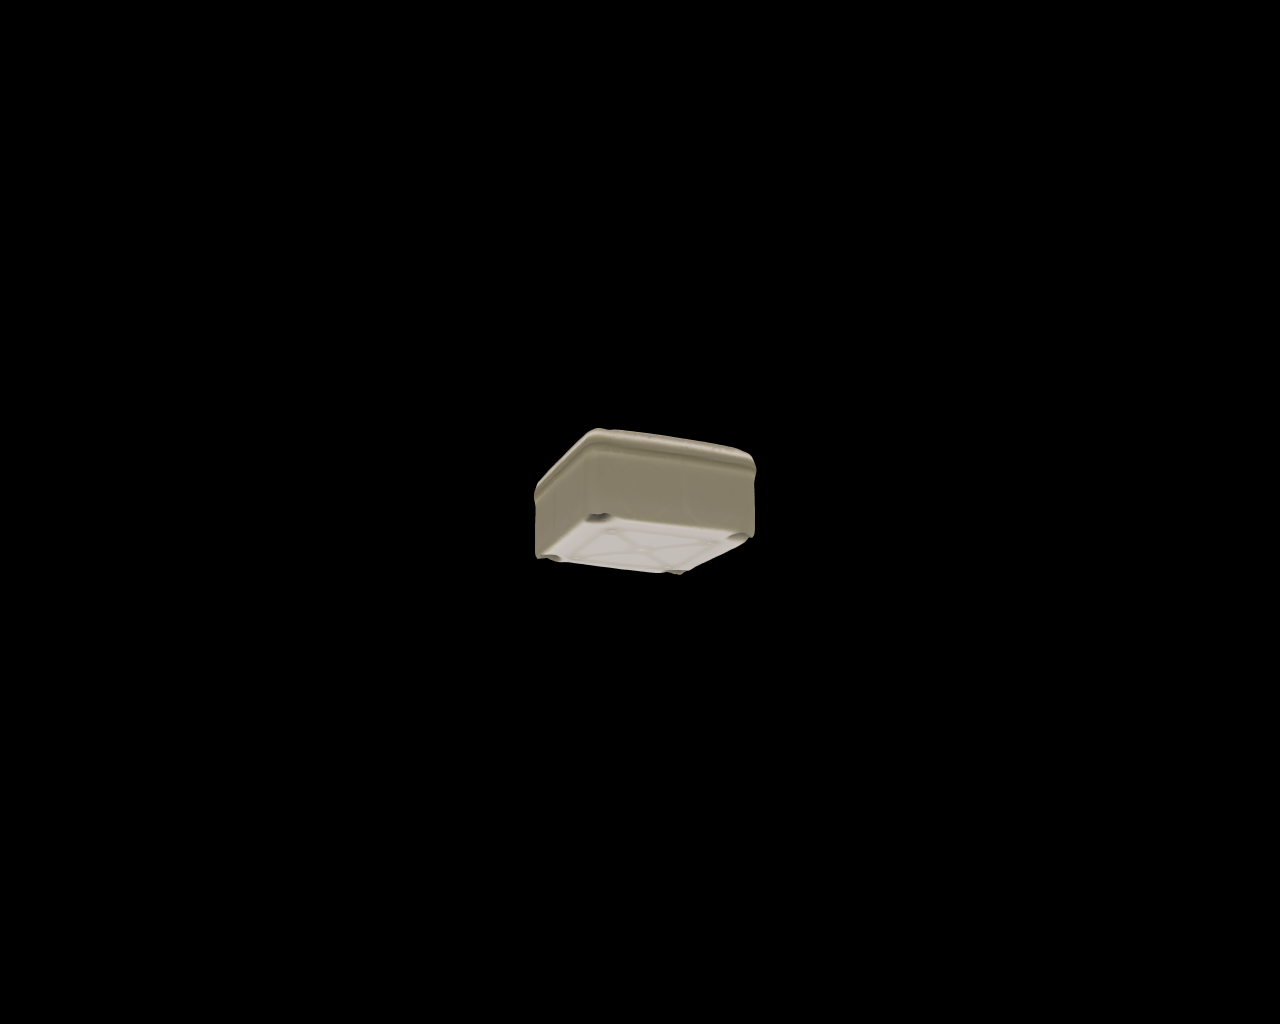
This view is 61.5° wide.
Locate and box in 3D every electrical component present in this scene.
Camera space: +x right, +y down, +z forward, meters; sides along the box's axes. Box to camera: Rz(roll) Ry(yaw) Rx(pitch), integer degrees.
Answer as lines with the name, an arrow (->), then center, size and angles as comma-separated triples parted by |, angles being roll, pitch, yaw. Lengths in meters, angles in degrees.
electrical component -> 0.001, -0.003, 0.650 | 0.109, 0.056, 0.108 | 8, -20, -22
